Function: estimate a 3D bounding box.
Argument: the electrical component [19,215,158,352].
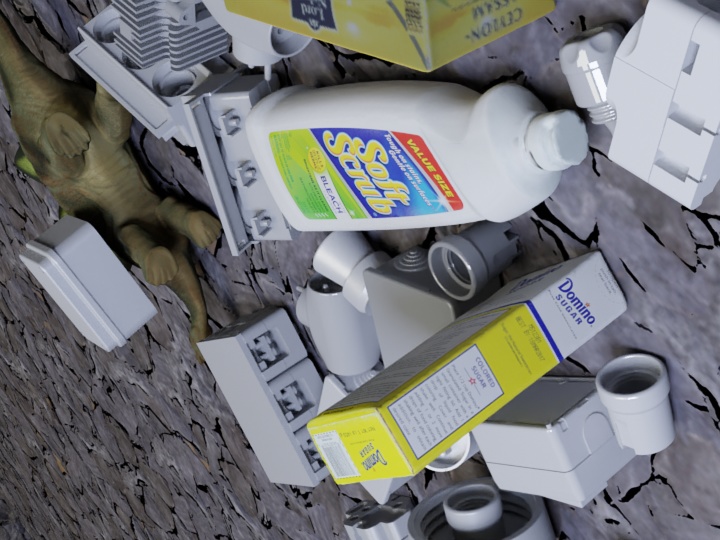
[{"bbox_3d":[-0.248,0.012,0.981,0.078,0.057,0.113,16,144,55],"label":"electrical component"}]

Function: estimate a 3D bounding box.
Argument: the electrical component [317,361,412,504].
[{"bbox_3d":[0.013,0.127,0.871,0.100,0.048,0.099,44,147,23],"label":"electrical component"}]

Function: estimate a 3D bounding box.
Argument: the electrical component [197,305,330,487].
[{"bbox_3d":[-0.072,0.113,0.972,0.089,0.062,0.150,-13,106,59],"label":"electrical component"}]

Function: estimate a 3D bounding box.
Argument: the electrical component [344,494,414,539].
[{"bbox_3d":[0.026,0.237,0.945,0.078,0.058,0.057,-9,107,58],"label":"electrical component"}]

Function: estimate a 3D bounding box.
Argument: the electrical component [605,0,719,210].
[{"bbox_3d":[0.149,-0.083,0.478,0.056,0.050,0.089,39,145,30],"label":"electrical component"}]

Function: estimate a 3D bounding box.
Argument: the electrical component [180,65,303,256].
[{"bbox_3d":[-0.078,-0.082,0.800,0.063,0.078,0.121,2,121,31],"label":"electrical component"}]

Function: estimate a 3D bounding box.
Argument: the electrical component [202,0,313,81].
[{"bbox_3d":[-0.069,-0.166,0.732,0.077,0.043,0.079,39,145,30],"label":"electrical component"}]

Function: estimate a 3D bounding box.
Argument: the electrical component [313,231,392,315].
[{"bbox_3d":[0.000,0.000,0.780,0.055,0.045,0.045,43,147,24],"label":"electrical component"}]

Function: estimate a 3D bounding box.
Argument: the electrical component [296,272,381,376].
[{"bbox_3d":[-0.024,0.033,0.847,0.079,0.043,0.077,25,136,45],"label":"electrical component"}]

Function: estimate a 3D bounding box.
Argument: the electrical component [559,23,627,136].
[{"bbox_3d":[0.123,-0.088,0.529,0.035,0.035,0.061,1,121,56],"label":"electrical component"}]

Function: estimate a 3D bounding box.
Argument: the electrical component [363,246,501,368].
[{"bbox_3d":[0.055,0.037,0.728,0.100,0.048,0.099,21,133,47],"label":"electrical component"}]

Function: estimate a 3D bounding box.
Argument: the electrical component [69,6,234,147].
[{"bbox_3d":[-0.162,-0.157,0.858,0.121,0.079,0.063,42,168,27],"label":"electrical component"}]

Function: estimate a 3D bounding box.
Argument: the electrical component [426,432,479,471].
[{"bbox_3d":[0.068,0.112,0.758,0.043,0.081,0.043,1,93,22],"label":"electrical component"}]

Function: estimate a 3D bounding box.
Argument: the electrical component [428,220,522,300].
[{"bbox_3d":[0.072,-0.009,0.663,0.040,0.046,0.040,37,144,33],"label":"electrical component"}]

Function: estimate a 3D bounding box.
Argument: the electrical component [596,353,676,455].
[{"bbox_3d":[0.160,0.078,0.619,0.040,0.040,0.046,17,136,49],"label":"electrical component"}]

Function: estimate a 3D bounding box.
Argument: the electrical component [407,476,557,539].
[{"bbox_3d":[0.085,0.188,0.766,0.108,0.108,0.060,9,118,53],"label":"electrical component"}]

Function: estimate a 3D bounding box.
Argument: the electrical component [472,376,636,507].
[{"bbox_3d":[0.119,0.107,0.682,0.096,0.062,0.061,-7,111,58],"label":"electrical component"}]
